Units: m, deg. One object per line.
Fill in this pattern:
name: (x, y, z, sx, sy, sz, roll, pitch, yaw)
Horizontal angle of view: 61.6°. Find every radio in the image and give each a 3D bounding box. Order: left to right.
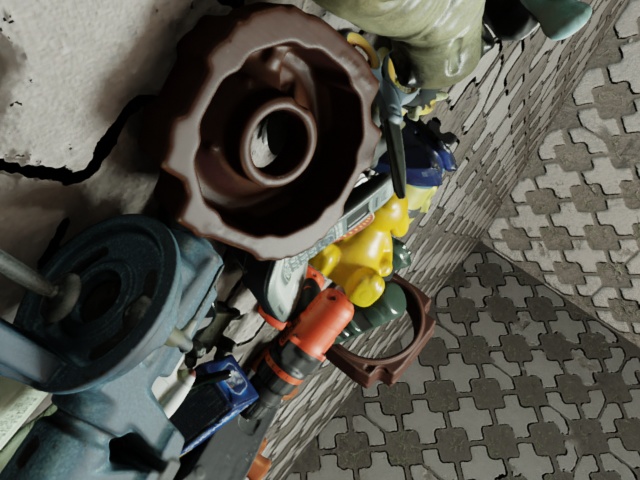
radio: (-0.141, 0.274, 0.691, 0.131, 0.073, 0.230, -39, -171, 25)

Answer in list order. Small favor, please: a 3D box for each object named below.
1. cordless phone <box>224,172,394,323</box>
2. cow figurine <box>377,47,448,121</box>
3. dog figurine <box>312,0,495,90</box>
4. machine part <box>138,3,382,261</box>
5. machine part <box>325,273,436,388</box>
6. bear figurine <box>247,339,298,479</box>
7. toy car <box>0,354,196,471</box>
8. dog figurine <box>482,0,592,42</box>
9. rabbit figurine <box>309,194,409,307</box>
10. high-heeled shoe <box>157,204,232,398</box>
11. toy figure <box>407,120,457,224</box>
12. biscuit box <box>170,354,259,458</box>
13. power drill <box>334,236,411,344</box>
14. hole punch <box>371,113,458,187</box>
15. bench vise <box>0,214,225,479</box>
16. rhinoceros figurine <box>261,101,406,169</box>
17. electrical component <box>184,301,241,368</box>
cordless phone: (-0.001, -0.001, 0.574, 0.184, 0.089, 0.146, -33, 159, -8)
cow figurine: (0.110, -0.184, 0.566, 0.068, 0.098, 0.167, -45, 155, -24)
dog figurine: (0.053, -0.156, 0.363, 0.172, 0.121, 0.190, -34, 145, -13)
machine part: (-0.037, -0.073, 0.381, 0.179, 0.056, 0.179, -21, 127, -31)
machine part: (0.097, 0.154, 1.004, 0.201, 0.202, 0.087, -45, 157, -23)
bear figurine: (-0.091, 0.269, 0.888, 0.196, 0.132, 0.120, -48, -168, -6)
toy car: (-0.189, 0.153, 0.432, 0.202, 0.073, 0.056, -43, -165, 2)
dog figurine: (0.139, -0.265, 0.389, 0.108, 0.219, 0.192, -38, -159, 6)
rabbit figurine: (0.079, -0.011, 0.784, 0.162, 0.122, 0.173, -32, 152, -56)
high-heeled shoe: (-0.161, 0.074, 0.478, 0.145, 0.086, 0.248, -11, 124, -10)
toy figure: (0.145, -0.099, 0.855, 0.089, 0.082, 0.180, -21, 150, -39)
biscuit box: (-0.164, 0.210, 0.598, 0.202, 0.063, 0.059, -41, 166, 16)
power drill: (0.059, 0.088, 0.913, 0.232, 0.086, 0.207, -25, -165, 44)
hole punch: (0.110, -0.111, 0.698, 0.092, 0.116, 0.142, -46, 162, 5)
bench vise: (-0.159, 0.059, 0.309, 0.223, 0.129, 0.240, -53, 141, -16)
rhinoceros figurine: (0.013, -0.106, 0.529, 0.112, 0.073, 0.190, -51, 165, 20)
electrical component: (-0.127, 0.111, 0.616, 0.078, 0.045, 0.102, -51, 162, -2)
